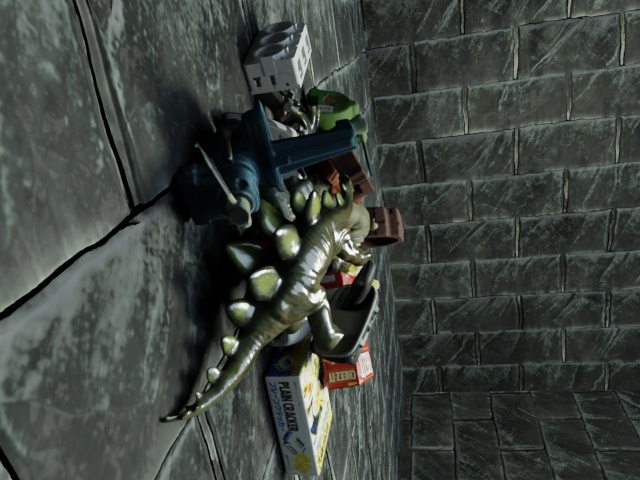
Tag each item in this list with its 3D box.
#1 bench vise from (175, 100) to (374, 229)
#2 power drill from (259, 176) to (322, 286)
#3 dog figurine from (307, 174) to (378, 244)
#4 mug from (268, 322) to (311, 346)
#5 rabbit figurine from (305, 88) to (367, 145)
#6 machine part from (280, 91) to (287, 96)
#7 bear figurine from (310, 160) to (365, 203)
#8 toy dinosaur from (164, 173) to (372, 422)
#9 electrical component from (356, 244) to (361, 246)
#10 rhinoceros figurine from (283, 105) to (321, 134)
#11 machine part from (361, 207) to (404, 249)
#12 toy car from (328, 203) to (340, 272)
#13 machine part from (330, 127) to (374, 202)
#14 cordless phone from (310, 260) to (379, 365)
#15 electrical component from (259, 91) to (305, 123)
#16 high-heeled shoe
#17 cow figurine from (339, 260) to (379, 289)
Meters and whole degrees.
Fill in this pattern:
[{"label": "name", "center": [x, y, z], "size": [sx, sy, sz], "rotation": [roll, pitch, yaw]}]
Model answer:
[{"label": "bench vise", "center": [-0.053, -0.105, 0.666], "size": [0.224, 0.241, 0.128], "rotation": [-105, 180, -65]}, {"label": "power drill", "center": [-0.043, -0.016, 0.945], "size": [0.231, 0.086, 0.207], "rotation": [64, 22, -17]}, {"label": "dog figurine", "center": [0.041, -0.075, 1.217], "size": [0.190, 0.172, 0.121], "rotation": [79, 1, -58]}, {"label": "mug", "center": [-0.054, 0.127, 0.909], "size": [0.107, 0.081, 0.109], "rotation": [-40, 129, -67]}, {"label": "rabbit figurine", "center": [0.034, -0.281, 1.343], "size": [0.170, 0.159, 0.121], "rotation": [94, -9, -52]}, {"label": "machine part", "center": [-0.076, -0.348, 1.068], "size": [0.084, 0.039, 0.138], "rotation": [-39, 125, -69]}, {"label": "bear figurine", "center": [0.030, -0.158, 1.368], "size": [0.195, 0.132, 0.120], "rotation": [24, 96, -44]}, {"label": "toy dinosaur", "center": [-0.045, 0.057, 0.728], "size": [0.198, 0.105, 0.471], "rotation": [57, 43, -37]}, {"label": "electrical component", "center": [0.045, 0.019, 1.349], "size": [0.134, 0.058, 0.115], "rotation": [2, 81, -47]}, {"label": "rhinoceros figurine", "center": [-0.045, -0.222, 1.101], "size": [0.190, 0.073, 0.112], "rotation": [-64, 160, -73]}, {"label": "machine part", "center": [0.129, -0.031, 1.508], "size": [0.201, 0.201, 0.087], "rotation": [30, 54, -75]}, {"label": "toy car", "center": [-0.002, -0.003, 1.143], "size": [0.103, 0.109, 0.161], "rotation": [-127, -141, -80]}, {"label": "machine part", "center": [0.058, -0.170, 1.194], "size": [0.179, 0.056, 0.179], "rotation": [59, 9, -15]}, {"label": "cordless phone", "center": [0.052, 0.120, 0.882], "size": [0.184, 0.089, 0.146], "rotation": [104, 12, -62]}, {"label": "electrical component", "center": [-0.068, -0.248, 0.969], "size": [0.078, 0.045, 0.102], "rotation": [51, 16, -13]}, {"label": "high-heeled shoe", "center": [-0.097, -0.182, 0.880], "size": [0.248, 0.086, 0.145], "rotation": [33, 23, -57]}, {"label": "cow figurine", "center": [0.056, 0.064, 1.254], "size": [0.167, 0.068, 0.098], "rotation": [41, 8, -30]}]
